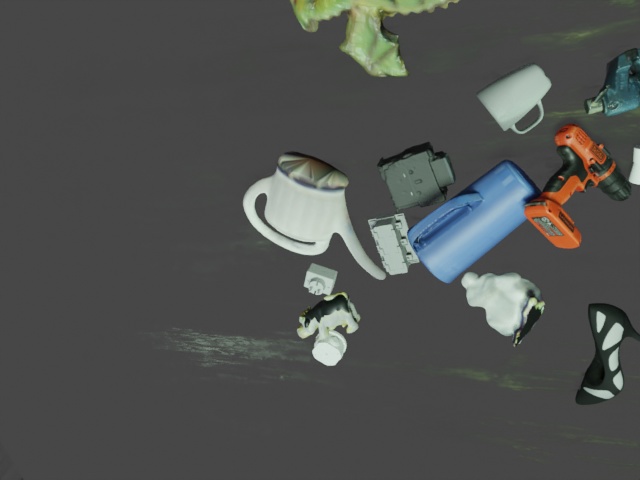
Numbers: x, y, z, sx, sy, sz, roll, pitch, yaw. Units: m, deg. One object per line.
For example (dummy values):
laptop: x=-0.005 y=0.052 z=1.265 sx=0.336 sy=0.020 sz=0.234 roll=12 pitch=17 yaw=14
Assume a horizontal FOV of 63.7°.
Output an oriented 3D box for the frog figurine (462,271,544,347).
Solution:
frog figurine: x=0.378 y=0.123 z=1.083 sx=0.161 sy=0.124 sz=0.134 roll=36 pitch=143 yaw=41

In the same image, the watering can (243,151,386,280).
watering can: x=0.003 y=-0.055 z=1.088 sx=0.348 sy=0.106 sz=0.219 roll=22 pitch=122 yaw=7

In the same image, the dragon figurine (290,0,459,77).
dragon figurine: x=0.133 y=-0.391 z=0.880 sx=0.411 sy=0.125 sz=0.237 roll=19 pitch=141 yaw=10
